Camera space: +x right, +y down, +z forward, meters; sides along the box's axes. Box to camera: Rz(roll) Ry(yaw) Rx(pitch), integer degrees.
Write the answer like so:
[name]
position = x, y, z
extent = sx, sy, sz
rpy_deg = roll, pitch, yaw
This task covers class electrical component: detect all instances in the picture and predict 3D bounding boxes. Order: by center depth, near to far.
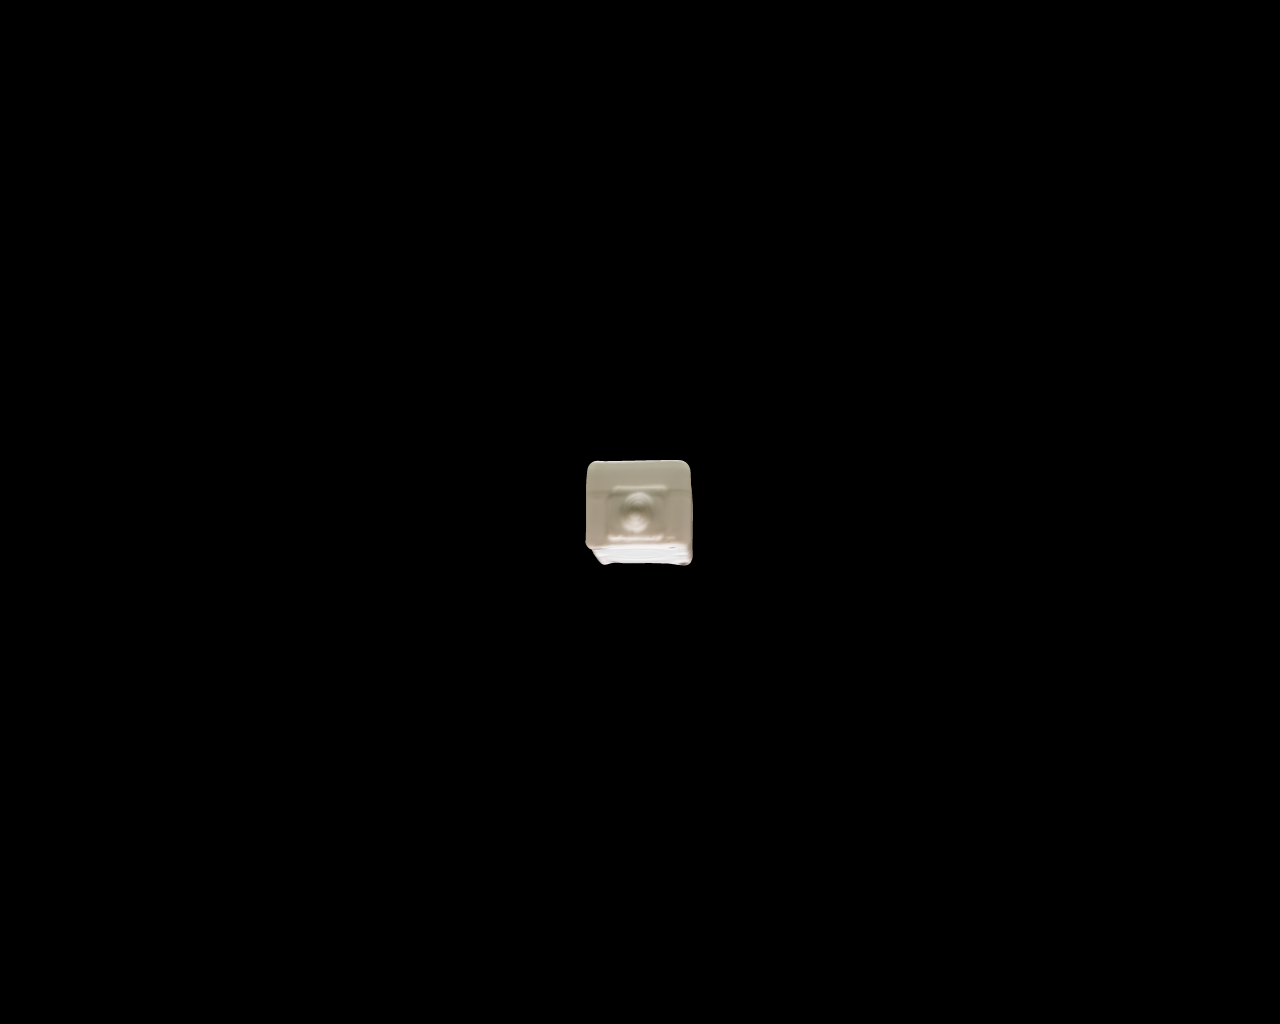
[electrical component]
position = 0.001, -0.003, 0.650
extent = 0.062, 0.061, 0.096
rpy_deg = -1, -11, 4
